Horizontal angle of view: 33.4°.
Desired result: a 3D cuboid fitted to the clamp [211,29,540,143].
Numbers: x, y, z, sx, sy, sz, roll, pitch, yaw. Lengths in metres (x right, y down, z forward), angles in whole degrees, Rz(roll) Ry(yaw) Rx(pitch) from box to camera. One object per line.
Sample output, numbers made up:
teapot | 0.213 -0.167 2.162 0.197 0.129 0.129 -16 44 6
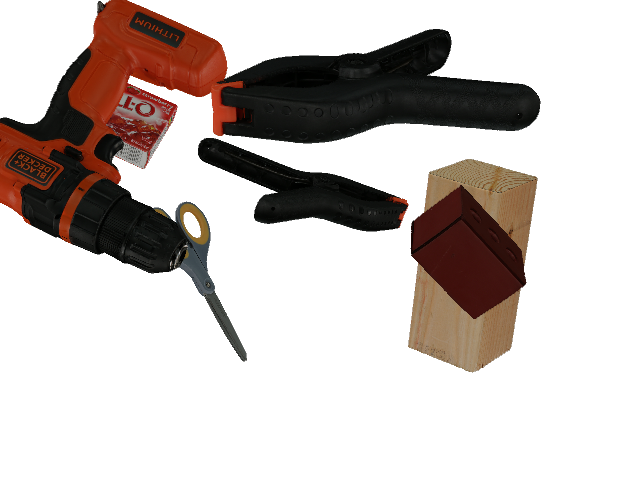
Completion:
clamp | 0.022 -0.087 0.593 0.171 0.039 0.120 -3 23 -11

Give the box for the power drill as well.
power drill | -0.144 -0.079 0.772 0.184 0.187 0.057 26 -30 9

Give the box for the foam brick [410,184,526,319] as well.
foam brick | 0.112 0.010 0.810 0.051 0.078 0.053 -37 20 23

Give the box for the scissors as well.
scissors | -0.128 0.037 1.236 0.016 0.201 0.096 -28 15 40

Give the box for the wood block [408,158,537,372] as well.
wood block | 0.166 0.026 1.174 0.090 0.206 0.090 19 25 34

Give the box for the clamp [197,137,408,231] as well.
clamp | -0.003 -0.039 1.013 0.209 0.036 0.165 13 20 -24

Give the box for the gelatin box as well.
gelatin box | -0.194 -0.119 1.036 0.089 0.073 0.030 25 -41 -2
